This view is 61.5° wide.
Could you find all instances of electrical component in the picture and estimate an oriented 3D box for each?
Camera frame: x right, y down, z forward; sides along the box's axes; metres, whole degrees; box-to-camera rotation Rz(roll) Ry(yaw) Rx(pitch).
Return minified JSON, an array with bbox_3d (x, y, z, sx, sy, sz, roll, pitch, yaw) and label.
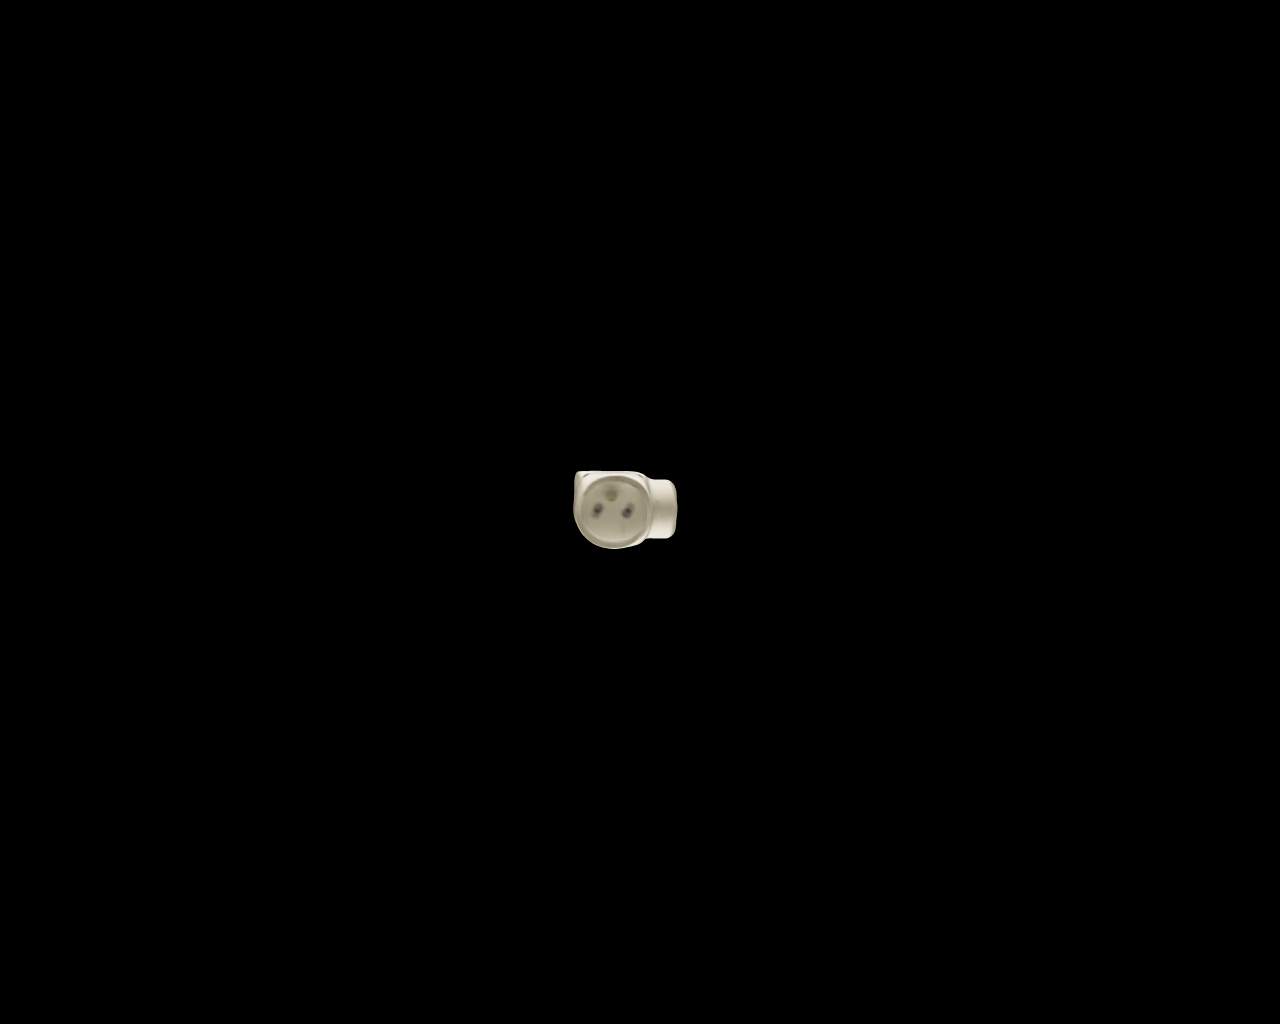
[{"bbox_3d":[0.001,-0.003,0.650,0.079,0.043,0.077,0,2,-4],"label":"electrical component"}]
